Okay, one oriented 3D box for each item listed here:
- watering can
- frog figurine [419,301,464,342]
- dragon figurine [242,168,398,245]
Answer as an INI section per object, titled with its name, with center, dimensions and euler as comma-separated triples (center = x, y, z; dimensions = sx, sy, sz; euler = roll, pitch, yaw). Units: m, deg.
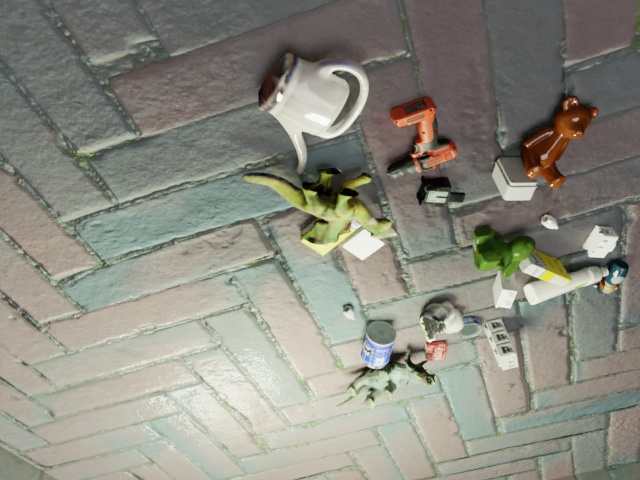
[watering can]
center = -0.040, -0.289, 1.175
dimensions = 0.223, 0.106, 0.341
euler = 22, 136, -22
[frog figurine]
center = 0.417, 0.261, 1.732
dimensions = 0.161, 0.124, 0.134
euler = -20, 134, -39
[dragon figurine]
center = 0.004, -0.067, 1.334
dimensions = 0.410, 0.125, 0.237
euler = 7, 133, -2
